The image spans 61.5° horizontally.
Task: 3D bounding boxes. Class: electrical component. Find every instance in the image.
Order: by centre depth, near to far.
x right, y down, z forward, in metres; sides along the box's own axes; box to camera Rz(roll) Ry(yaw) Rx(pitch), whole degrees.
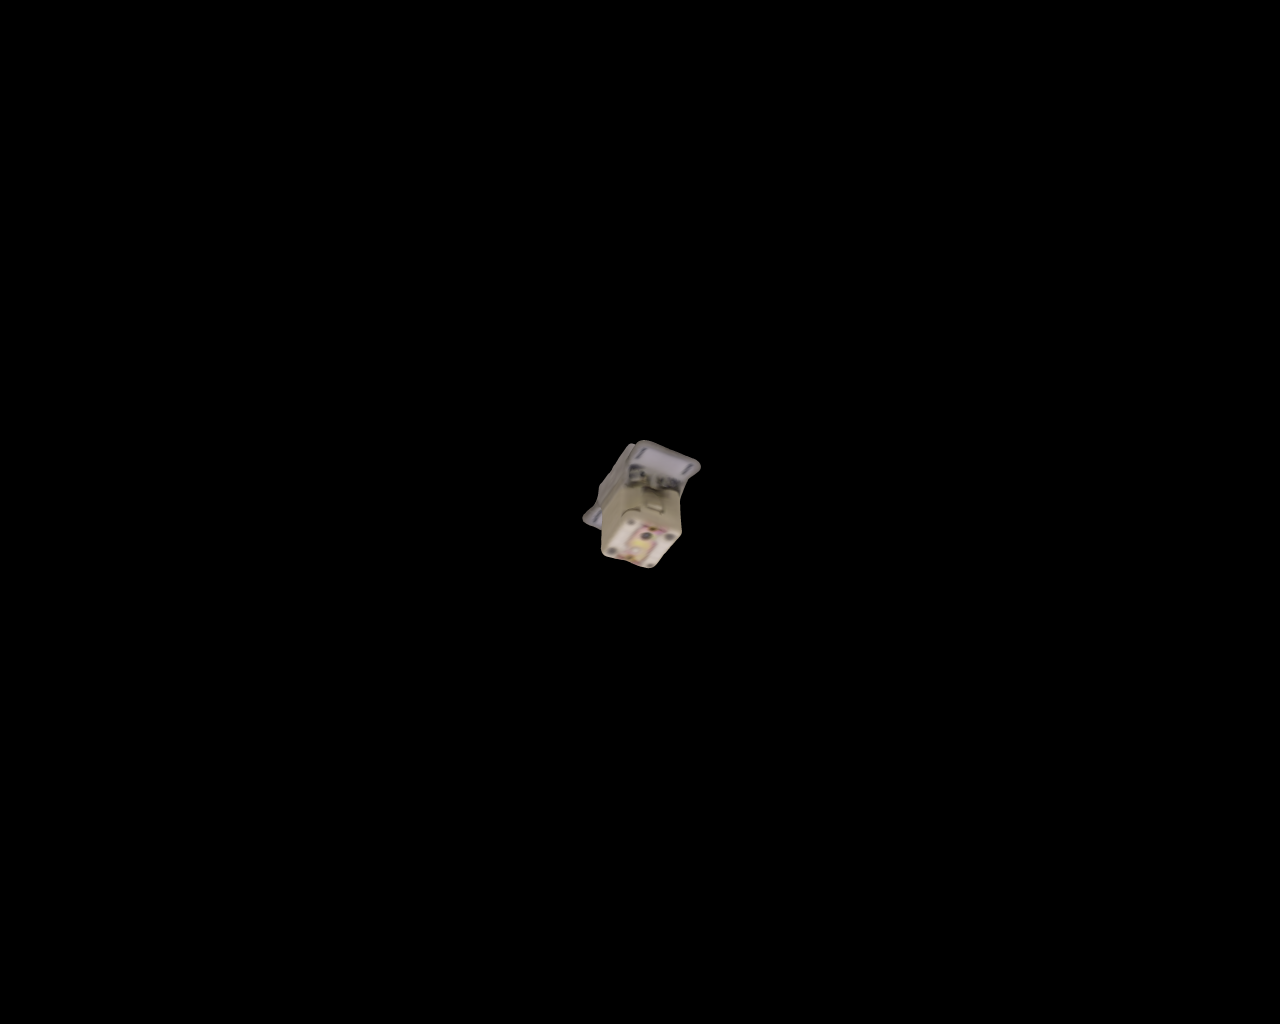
[{"bbox_3d":[0.001,-0.003,0.650,0.042,0.064,0.080,19,-46,-19],"label":"electrical component"}]
